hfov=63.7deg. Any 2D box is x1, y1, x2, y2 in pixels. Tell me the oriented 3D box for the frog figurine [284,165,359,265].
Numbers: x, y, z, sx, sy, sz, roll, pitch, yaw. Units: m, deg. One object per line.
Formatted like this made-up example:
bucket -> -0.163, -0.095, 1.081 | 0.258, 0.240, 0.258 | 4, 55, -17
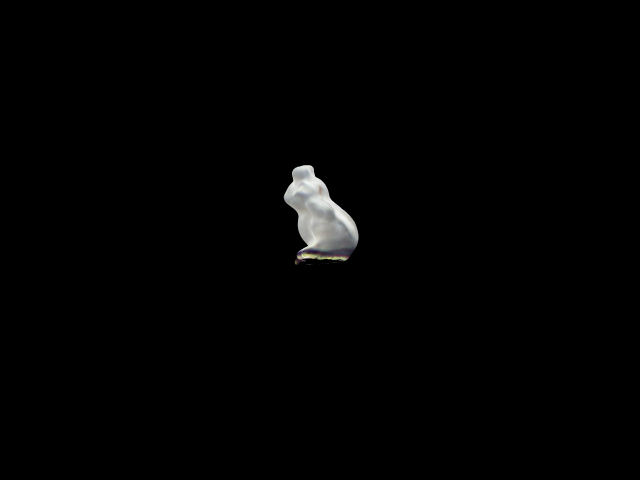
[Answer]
frog figurine -> 0.003, -0.043, 0.850 | 0.122, 0.161, 0.136 | -2, -10, 12
